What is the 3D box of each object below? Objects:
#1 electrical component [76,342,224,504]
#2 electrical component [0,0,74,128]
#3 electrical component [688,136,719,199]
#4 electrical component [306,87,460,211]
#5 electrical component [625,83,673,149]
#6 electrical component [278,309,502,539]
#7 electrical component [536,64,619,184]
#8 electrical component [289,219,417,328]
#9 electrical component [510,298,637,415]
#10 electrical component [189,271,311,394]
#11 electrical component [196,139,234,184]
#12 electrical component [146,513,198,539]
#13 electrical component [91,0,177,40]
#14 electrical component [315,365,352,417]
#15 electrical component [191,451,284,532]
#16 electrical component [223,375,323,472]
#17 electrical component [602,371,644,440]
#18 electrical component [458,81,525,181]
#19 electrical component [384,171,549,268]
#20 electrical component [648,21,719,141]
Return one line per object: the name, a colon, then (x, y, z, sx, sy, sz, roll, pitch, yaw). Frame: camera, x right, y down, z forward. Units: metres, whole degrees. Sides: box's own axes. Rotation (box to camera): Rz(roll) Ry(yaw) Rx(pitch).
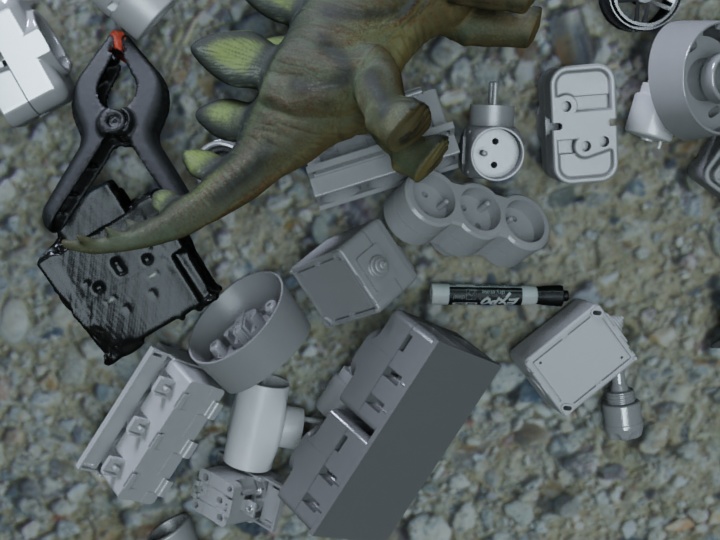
electrical component: (-0.172, 0.132, 0.912, 0.079, 0.063, 0.121, 26, 100, -48)
electrical component: (-0.274, -0.171, 0.868, 0.059, 0.053, 0.095, -28, 99, 2)
electrical component: (0.349, -0.080, 0.912, 0.113, 0.057, 0.078, 34, 96, -8)
electrical component: (0.014, -0.101, 0.888, 0.121, 0.078, 0.063, -17, 78, 0)
electrical component: (0.252, -0.143, 0.906, 0.040, 0.040, 0.078, 15, 98, -5)
electrical component: (0.022, 0.132, 0.901, 0.105, 0.060, 0.186, 24, 101, -52)
electrical component: (0.180, -0.122, 0.896, 0.054, 0.059, 0.095, -5, 100, -2)
electrical component: (0.000, 0.000, 0.887, 0.061, 0.096, 0.061, -40, 101, -34)
electrical component: (0.187, 0.069, 0.931, 0.096, 0.061, 0.061, -38, 99, -4)
electrical component: (-0.092, 0.053, 0.895, 0.099, 0.099, 0.064, -37, 106, 3)
electrical component: (-0.113, -0.086, 0.889, 0.045, 0.055, 0.045, 0, 99, -3)
electrical component: (-0.156, 0.250, 0.948, 0.045, 0.045, 0.055, -29, 100, 2)
electrical component: (-0.180, -0.219, 0.865, 0.047, 0.055, 0.055, 43, 95, -12)
electrical component: (-0.006, 0.101, 0.933, 0.040, 0.040, 0.078, 32, 96, -7)
electrical component: (-0.106, 0.191, 0.925, 0.081, 0.064, 0.042, 20, 99, 37)
electrical component: (-0.072, 0.135, 0.934, 0.079, 0.043, 0.077, 11, 99, -12)
electrical component: (0.231, 0.118, 0.951, 0.035, 0.035, 0.061, -8, 97, -2)
electrical component: (0.108, -0.115, 0.884, 0.043, 0.077, 0.079, 2, 99, -3)
electrical component: (0.082, -0.035, 0.903, 0.138, 0.074, 0.052, 13, 61, -23)
electrical component: (0.278, -0.155, 0.875, 0.099, 0.064, 0.099, -3, 97, -28)
